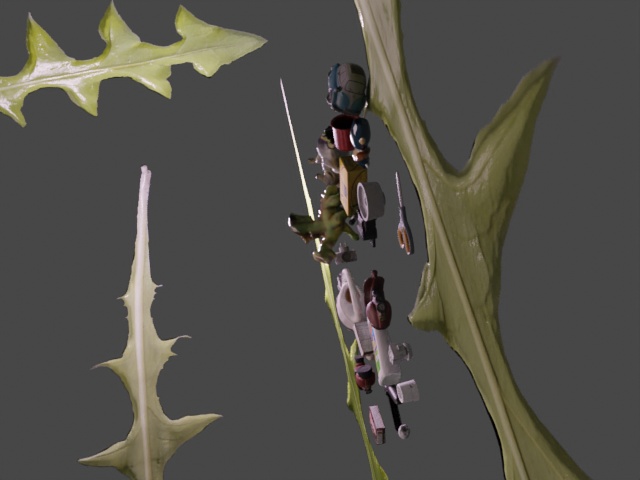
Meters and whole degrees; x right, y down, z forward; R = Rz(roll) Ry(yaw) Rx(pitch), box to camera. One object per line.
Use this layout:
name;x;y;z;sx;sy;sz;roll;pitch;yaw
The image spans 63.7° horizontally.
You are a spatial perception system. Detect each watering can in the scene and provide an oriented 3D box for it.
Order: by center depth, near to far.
watering can;0.127;0.281;1.886;0.220;0.104;0.354;96;163;-67

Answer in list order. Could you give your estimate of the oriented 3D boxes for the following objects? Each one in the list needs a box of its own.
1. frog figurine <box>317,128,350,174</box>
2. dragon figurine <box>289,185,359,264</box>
frog figurine;0.059;-0.281;1.678;0.156;0.123;0.140;76;-149;-45
dragon figurine;0.006;-0.093;1.846;0.119;0.243;0.419;84;171;-59
